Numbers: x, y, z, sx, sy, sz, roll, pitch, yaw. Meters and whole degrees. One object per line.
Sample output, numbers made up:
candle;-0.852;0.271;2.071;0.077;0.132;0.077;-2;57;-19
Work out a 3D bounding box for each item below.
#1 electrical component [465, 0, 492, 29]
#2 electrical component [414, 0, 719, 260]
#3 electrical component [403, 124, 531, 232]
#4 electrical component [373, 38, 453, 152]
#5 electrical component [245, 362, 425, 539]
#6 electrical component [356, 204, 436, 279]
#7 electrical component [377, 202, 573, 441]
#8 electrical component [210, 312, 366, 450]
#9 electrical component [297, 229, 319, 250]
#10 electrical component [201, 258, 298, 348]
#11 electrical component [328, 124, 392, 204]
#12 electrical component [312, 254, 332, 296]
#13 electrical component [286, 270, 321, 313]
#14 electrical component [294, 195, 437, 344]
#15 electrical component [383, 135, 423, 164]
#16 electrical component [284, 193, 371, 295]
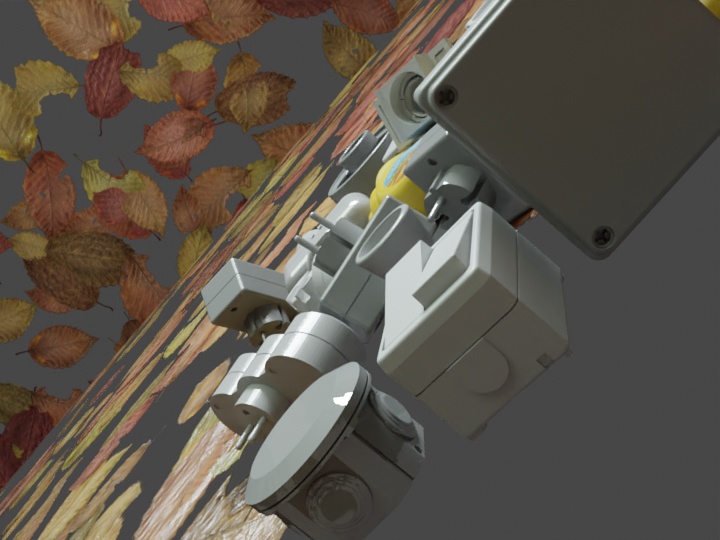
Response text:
electrical component;0.114;-0.171;0.849;0.089;0.062;0.150;-41;14;41
electrical component;0.097;-0.080;0.468;0.108;0.109;0.056;-49;8;6
electrical component;0.061;-0.046;0.618;0.047;0.066;0.076;-38;16;48
electrical component;0.053;-0.124;0.764;0.064;0.042;0.081;-17;-14;-47
electrical component;-0.011;0.086;0.493;0.080;0.051;0.080;-48;11;12
electrical component;0.032;-0.004;0.617;0.045;0.055;0.045;-48;11;12
electrical component;0.048;0.015;0.470;0.061;0.061;0.096;-46;11;22
electrical component;-0.056;0.084;0.685;0.138;0.052;0.073;-35;18;53
electrical component;-0.024;-0.018;0.950;0.044;0.044;0.065;-54;16;-20
electrical component;-0.080;0.040;0.910;0.047;0.083;0.075;-45;49;26
electrical component;0.016;-0.095;0.992;0.108;0.060;0.108;-48;11;12
electrical component;0.000;0.000;0.745;0.055;0.055;0.047;-53;14;-15
electrical component;-0.025;0.024;0.783;0.040;0.046;0.040;-48;11;12
electrical component;-0.005;-0.009;0.692;0.083;0.076;0.047;-58;-5;-13
electrical component;0.064;-0.111;0.887;0.066;0.047;0.076;-43;12;34
electrical component;-0.013;-0.010;0.834;0.095;0.054;0.059;-49;10;4
